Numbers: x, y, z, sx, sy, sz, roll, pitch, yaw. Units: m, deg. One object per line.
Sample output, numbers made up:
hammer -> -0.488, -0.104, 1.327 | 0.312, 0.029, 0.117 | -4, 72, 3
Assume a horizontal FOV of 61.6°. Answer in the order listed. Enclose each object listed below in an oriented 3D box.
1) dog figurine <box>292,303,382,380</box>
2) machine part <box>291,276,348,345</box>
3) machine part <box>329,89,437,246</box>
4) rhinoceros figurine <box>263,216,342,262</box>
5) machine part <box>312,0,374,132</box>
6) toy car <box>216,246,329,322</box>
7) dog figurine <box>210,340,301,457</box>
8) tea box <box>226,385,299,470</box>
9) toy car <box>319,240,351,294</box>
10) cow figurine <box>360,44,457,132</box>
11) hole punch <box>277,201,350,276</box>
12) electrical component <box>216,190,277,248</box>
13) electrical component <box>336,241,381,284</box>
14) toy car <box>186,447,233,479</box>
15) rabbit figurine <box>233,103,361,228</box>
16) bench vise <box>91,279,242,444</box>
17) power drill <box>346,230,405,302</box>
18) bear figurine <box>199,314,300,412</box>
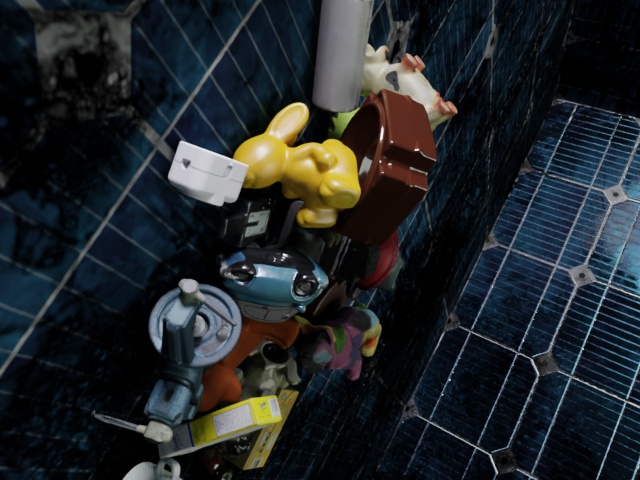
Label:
dog figurine -> 0.029, 0.183, 1.055 | 0.191, 0.109, 0.219 | -58, 148, -17
machine part -> -0.001, 0.157, 1.158 | 0.179, 0.056, 0.179 | -45, 147, -41
machine part -> 0.083, -0.111, 0.825 | 0.201, 0.087, 0.201 | 126, -28, -43
rhinoceros figurine -> -0.046, 0.034, 0.887 | 0.190, 0.112, 0.073 | -57, 174, 11
machine part -> 0.033, -0.286, 0.819 | 0.079, 0.079, 0.243 | -37, 142, -47
toy car -> -0.075, 0.070, 0.789 | 0.161, 0.109, 0.102 | 6, 109, -23
dog figurine -> -0.126, 0.291, 0.995 | 0.172, 0.121, 0.190 | -27, 148, -50
tea box -> -0.120, 0.363, 1.078 | 0.169, 0.068, 0.098 | -63, 156, -10
toy car -> 0.001, 0.043, 1.038 | 0.201, 0.056, 0.073 | -62, 157, 11
cow figurine -> 0.126, -0.254, 0.920 | 0.127, 0.195, 0.085 | -39, 174, 27
hole punch -> -0.002, -0.003, 0.957 | 0.142, 0.116, 0.092 | -68, 164, 4
electrical component -> -0.117, -0.028, 0.772 | 0.119, 0.048, 0.074 | -20, 128, -57
electrical component -> 0.064, 0.019, 1.099 | 0.058, 0.115, 0.134 | -29, 134, -51
toy car -> -0.190, 0.440, 0.978 | 0.053, 0.089, 0.201 | -40, 143, -37
rabbit figurine -> -0.038, -0.109, 0.758 | 0.122, 0.173, 0.162 | 144, -51, -66
bench vise -> -0.176, 0.135, 0.684 | 0.224, 0.129, 0.240 | -59, 173, -35
power drill -> 0.138, 0.066, 1.346 | 0.207, 0.086, 0.232 | 39, 72, -57
bear figurine -> -0.131, 0.195, 0.846 | 0.120, 0.132, 0.196 | 120, -5, -71
